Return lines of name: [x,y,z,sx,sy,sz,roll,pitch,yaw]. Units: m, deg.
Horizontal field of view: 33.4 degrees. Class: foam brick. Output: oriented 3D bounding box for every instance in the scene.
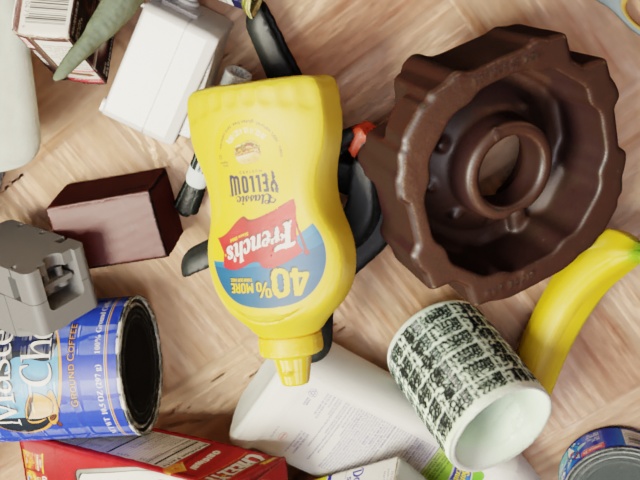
foam brick: [-0.145,-0.014,0.758,0.078,0.053,0.051,-8,111,10]

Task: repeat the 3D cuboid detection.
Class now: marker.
marker: [-0.076,-0.065,0.738,0.020,0.020,0.121,23,122,-4]

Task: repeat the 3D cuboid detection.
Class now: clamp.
clamp: [-0.005,0.001,0.716,0.120,0.039,0.172,40,116,-5]
clamp: [0.007,-0.057,0.732,0.164,0.036,0.210,20,114,2]

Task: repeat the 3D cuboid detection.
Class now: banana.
banana: [0.170,0.060,0.746,0.037,0.069,0.198,21,123,-6]

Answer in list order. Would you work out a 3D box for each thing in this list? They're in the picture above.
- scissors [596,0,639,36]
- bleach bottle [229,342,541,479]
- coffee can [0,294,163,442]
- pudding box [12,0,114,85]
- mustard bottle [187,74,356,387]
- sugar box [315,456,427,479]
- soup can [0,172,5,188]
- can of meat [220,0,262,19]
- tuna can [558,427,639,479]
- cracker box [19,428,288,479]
scissors: [0.169,-0.182,0.675,0.201,0.016,0.096,18,111,-2]
bleach bottle: [0.064,0.164,0.804,0.250,0.068,0.103,30,117,-10]
coffee can: [-0.197,0.095,0.781,0.140,0.102,0.103,-4,112,8]
pudding box: [-0.149,-0.163,0.655,0.039,0.090,0.113,8,82,5]
mustard bottle: [-0.026,-0.003,0.667,0.096,0.058,0.191,-4,97,25]
sugar box: [0.014,0.219,0.794,0.177,0.048,0.093,-23,127,37]
soup can: [-0.283,-0.049,0.751,0.102,0.068,0.069,23,113,-3]
can of meat: [-0.063,-0.201,0.659,0.084,0.057,0.102,21,91,0]
tuna can: [0.225,0.185,0.809,0.086,0.033,0.086,2,113,5]
cracker box: [-0.118,0.226,0.788,0.214,0.071,0.164,4,105,35]
